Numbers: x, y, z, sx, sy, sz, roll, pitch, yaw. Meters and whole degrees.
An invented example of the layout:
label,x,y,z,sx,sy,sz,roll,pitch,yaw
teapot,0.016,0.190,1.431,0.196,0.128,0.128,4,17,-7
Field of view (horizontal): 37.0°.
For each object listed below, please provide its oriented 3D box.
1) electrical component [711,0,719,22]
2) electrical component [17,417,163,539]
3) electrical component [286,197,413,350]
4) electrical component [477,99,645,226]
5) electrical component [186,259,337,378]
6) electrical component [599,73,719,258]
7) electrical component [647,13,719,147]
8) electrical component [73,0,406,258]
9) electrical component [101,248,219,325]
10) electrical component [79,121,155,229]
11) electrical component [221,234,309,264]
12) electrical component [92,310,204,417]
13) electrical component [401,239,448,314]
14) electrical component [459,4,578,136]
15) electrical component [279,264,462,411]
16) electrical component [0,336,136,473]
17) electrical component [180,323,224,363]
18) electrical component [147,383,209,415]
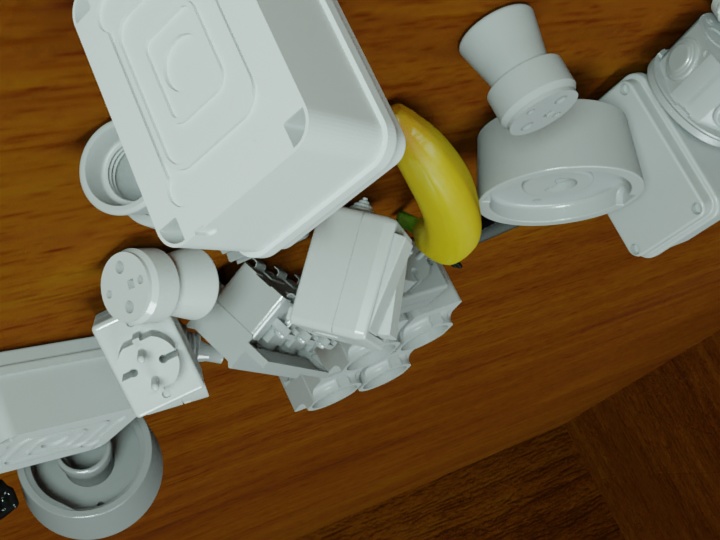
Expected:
label,x,y,z,sx,sy,sz,roll,pitch,yaw
electrical component,0.264,-0.168,0.664,0.080,0.051,0.080,-24,164,-8
electrical component,-0.205,0.142,0.809,0.108,0.108,0.060,-22,157,-16
electrical component,0.000,0.000,0.707,0.061,0.096,0.062,13,172,15
electrical component,0.128,-0.075,0.707,0.108,0.060,0.108,-4,163,-1
electrical component,-0.063,0.036,0.765,0.063,0.079,0.121,-51,161,5
electrical component,0.204,-0.074,0.748,0.057,0.113,0.078,-18,164,-39
electrical component,0.234,-0.124,0.705,0.080,0.080,0.051,-12,154,-41
electrical component,-0.043,-0.069,0.382,0.078,0.113,0.057,-36,158,30
electrical component,-0.117,0.009,0.632,0.045,0.045,0.055,-37,161,31
electrical component,-0.097,-0.043,0.503,0.045,0.045,0.055,-30,164,12
electrical component,-0.058,-0.028,0.623,0.046,0.040,0.040,-24,165,16
electrical component,-0.131,0.055,0.667,0.047,0.065,0.077,-25,-167,-5
electrical component,0.029,0.001,0.831,0.083,0.047,0.075,-15,160,-36
electrical component,0.084,-0.105,0.570,0.045,0.055,0.045,-24,164,-8
electrical component,0.003,0.061,0.955,0.105,0.060,0.186,-18,162,-28
electrical component,-0.212,0.089,0.714,0.113,0.057,0.078,-8,156,-47
electrical component,-0.125,0.054,0.744,0.061,0.035,0.035,12,150,-17
electrical component,-0.142,0.074,0.785,0.047,0.055,0.055,-20,163,-10
